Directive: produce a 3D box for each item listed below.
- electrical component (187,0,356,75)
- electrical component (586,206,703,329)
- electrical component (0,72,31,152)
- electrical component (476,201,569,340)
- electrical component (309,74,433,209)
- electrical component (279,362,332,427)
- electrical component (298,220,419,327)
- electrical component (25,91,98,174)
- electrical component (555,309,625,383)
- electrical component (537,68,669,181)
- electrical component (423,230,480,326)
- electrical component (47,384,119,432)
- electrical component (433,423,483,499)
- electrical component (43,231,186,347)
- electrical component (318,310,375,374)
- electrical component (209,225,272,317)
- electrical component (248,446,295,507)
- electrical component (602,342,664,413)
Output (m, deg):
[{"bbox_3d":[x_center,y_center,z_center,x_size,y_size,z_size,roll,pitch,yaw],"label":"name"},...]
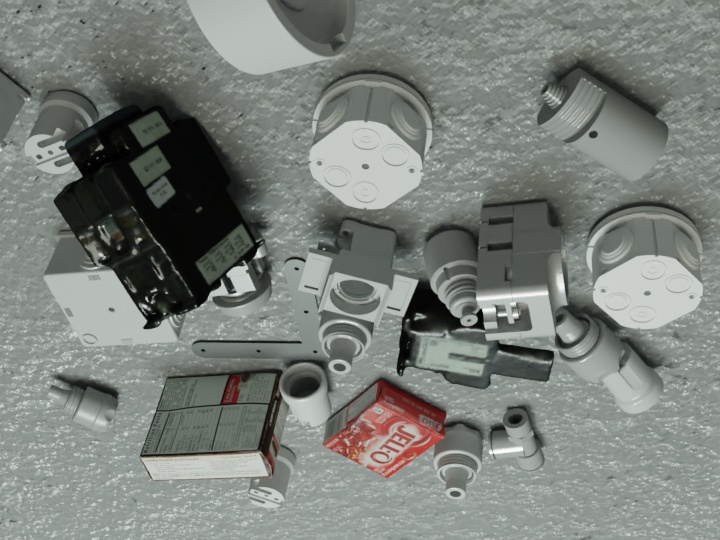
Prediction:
[{"bbox_3d":[-0.057,-0.162,0.603,0.060,0.108,0.108,-14,131,30],"label":"electrical component"},{"bbox_3d":[0.201,-0.001,0.757,0.080,0.051,0.080,5,135,5],"label":"electrical component"},{"bbox_3d":[-0.285,-0.098,0.735,0.096,0.061,0.061,-30,124,33],"label":"electrical component"},{"bbox_3d":[0.114,0.000,0.745,0.056,0.089,0.050,-5,134,15],"label":"electrical component"},{"bbox_3d":[0.007,-0.084,0.707,0.080,0.051,0.080,5,135,5],"label":"electrical component"},{"bbox_3d":[-0.045,0.107,0.918,0.040,0.040,0.046,-1,140,11],"label":"electrical component"},{"bbox_3d":[0.000,0.000,0.784,0.081,0.063,0.042,15,137,-5],"label":"electrical component"},{"bbox_3d":[-0.205,-0.093,0.737,0.040,0.046,0.040,5,135,5],"label":"electrical component"},{"bbox_3d":[0.170,0.054,0.824,0.043,0.043,0.062,-30,122,33],"label":"electrical component"},{"bbox_3d":[0.149,-0.094,0.678,0.081,0.043,0.043,28,133,-17],"label":"electrical component"},{"bbox_3d":[0.070,0.007,0.773,0.040,0.078,0.040,-6,137,-5],"label":"electrical component"},{"bbox_3d":[-0.252,0.120,0.970,0.061,0.035,0.035,25,134,-12],"label":"electrical component"},{"bbox_3d":[0.085,0.170,0.941,0.043,0.062,0.043,5,135,5],"label":"electrical component"},{"bbox_3d":[-0.188,0.015,0.842,0.100,0.048,0.099,-4,134,14],"label":"electrical component"},{"bbox_3d":[-0.012,0.052,0.839,0.048,0.062,0.048,5,136,5],"label":"electrical component"},{"bbox_3d":[-0.096,0.002,0.816,0.066,0.048,0.055,-9,125,18],"label":"electrical component"},{"bbox_3d":[-0.084,0.193,1.006,0.040,0.046,0.040,5,135,5],"label":"electrical component"},{"bbox_3d":[0.211,0.084,0.851,0.040,0.040,0.046,-27,120,31],"label":"electrical component"}]
